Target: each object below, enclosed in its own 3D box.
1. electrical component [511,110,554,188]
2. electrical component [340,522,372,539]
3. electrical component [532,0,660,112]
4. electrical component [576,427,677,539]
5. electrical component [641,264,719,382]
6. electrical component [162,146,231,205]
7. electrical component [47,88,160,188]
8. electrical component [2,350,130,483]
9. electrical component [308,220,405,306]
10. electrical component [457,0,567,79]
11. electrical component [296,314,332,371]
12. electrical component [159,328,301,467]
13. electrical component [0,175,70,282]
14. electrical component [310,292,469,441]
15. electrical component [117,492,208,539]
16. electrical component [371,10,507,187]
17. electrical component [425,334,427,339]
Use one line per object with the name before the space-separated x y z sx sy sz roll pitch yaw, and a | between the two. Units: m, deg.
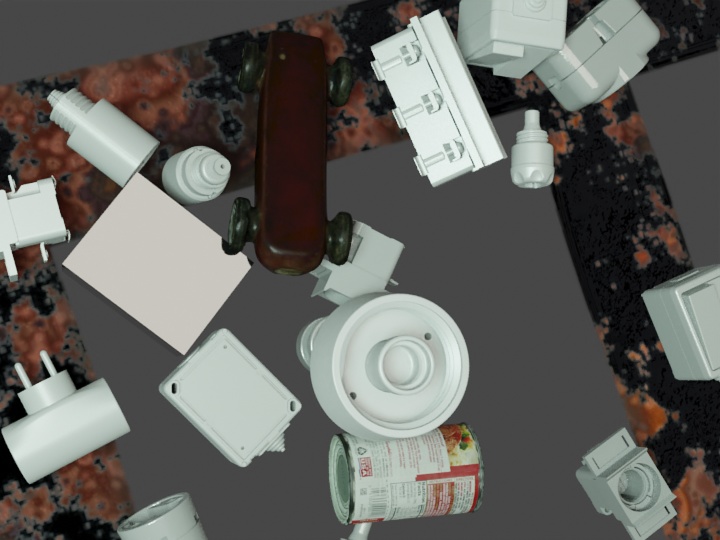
electrical component | 0.140 -0.099 0.873 0.035 0.035 0.061 3 81 -15
electrical component | -0.006 0.215 0.801 0.035 0.035 0.061 23 76 -12
electrical component | 0.197 -0.178 0.886 0.095 0.054 0.059 -43 96 -15
electrical component | 0.207 0.168 0.848 0.042 0.064 0.081 -32 93 -15
electrical component | 0.287 0.049 0.883 0.062 0.061 0.096 -22 90 -16
electrical component | -0.115 -0.070 0.782 0.040 0.078 0.040 2 86 -30
electrical component | -0.191 -0.101 0.780 0.081 0.043 0.043 38 76 -8
electrical component | -0.213 0.096 0.753 0.077 0.043 0.079 -27 92 -16
electrical component | 0.000 0.000 0.821 0.081 0.042 0.063 27 76 -11
electrical component | 0.121 -0.191 0.845 0.062 0.096 0.061 5 86 -15
electrical component | -0.022 0.056 0.802 0.045 0.055 0.045 2 84 -15
electrical component | -0.091 0.096 0.777 0.096 0.061 0.061 46 75 -6
electrical component | -0.242 -0.036 0.761 0.064 0.042 0.081 -15 89 -19
electrical component | 0.024 0.067 0.751 0.108 0.060 0.108 2 84 -15
electrical component | -0.136 0.191 0.759 0.055 0.055 0.047 -26 95 -16
electrical component | 0.060 -0.130 0.836 0.063 0.079 0.121 -24 91 13
electrical component | 0.025 0.058 0.815 0.045 0.055 0.045 2 84 -15
